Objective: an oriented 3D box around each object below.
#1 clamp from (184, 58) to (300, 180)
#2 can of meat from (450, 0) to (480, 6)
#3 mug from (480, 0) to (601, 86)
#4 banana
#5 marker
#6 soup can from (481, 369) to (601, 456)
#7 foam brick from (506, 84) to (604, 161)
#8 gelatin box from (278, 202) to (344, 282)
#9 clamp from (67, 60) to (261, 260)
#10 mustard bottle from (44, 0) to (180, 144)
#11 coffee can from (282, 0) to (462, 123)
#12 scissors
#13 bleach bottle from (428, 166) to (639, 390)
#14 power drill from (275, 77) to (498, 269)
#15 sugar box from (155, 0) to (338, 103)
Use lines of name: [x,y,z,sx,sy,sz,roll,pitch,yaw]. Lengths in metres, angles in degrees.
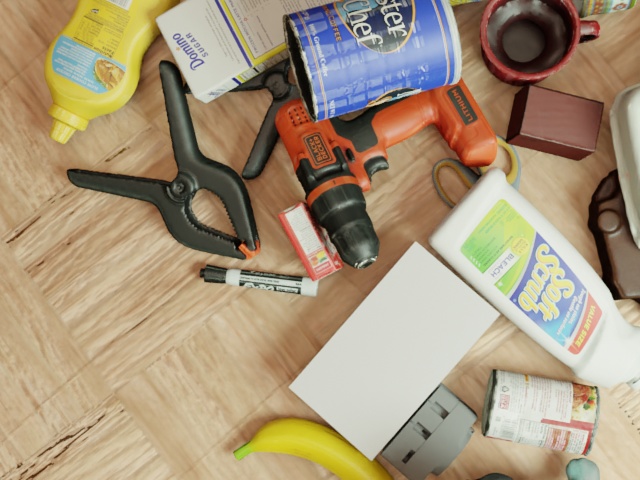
clamp: [-0.052,-0.158,1.075,0.171,0.039,0.120,-44,92,4]
can of meat: [0.113,-0.264,1.019,0.102,0.084,0.057,24,85,-25]
mug: [0.210,-0.196,1.030,0.117,0.081,0.093,-8,88,5]
banana: [0.015,0.227,1.063,0.198,0.037,0.070,25,110,7]
marker: [-0.062,0.041,1.081,0.121,0.020,0.020,7,89,5]
soup can: [0.211,0.166,1.028,0.102,0.068,0.068,9,89,5]
foam brick: [0.227,-0.114,1.034,0.078,0.053,0.051,14,84,-4]
gelatin box: [-0.007,0.001,1.041,0.030,0.089,0.073,-28,87,6]
clamp: [-0.134,-0.065,1.073,0.210,0.036,0.165,38,106,3]
mustard bottle: [-0.224,-0.186,1.081,0.096,0.058,0.191,27,91,8]
coffee can: [0.047,-0.175,0.977,0.140,0.103,0.103,-16,87,-5]
scissors: [0.203,-0.025,1.060,0.202,0.016,0.096,38,92,5]
bleach bottle: [0.227,0.048,1.018,0.251,0.068,0.102,41,97,2]
power drill: [0.070,-0.078,1.016,0.187,0.057,0.184,-20,68,-11]
sugar box: [-0.062,-0.216,1.040,0.176,0.048,0.093,-27,84,10]
